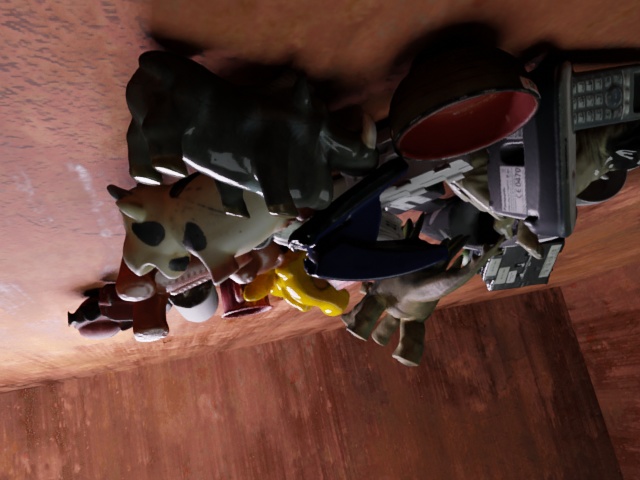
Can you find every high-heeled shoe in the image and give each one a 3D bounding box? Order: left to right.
[{"bbox_3d":[0.224,-0.023,0.742,0.249,0.086,0.145,-9,-179,34],"label":"high-heeled shoe"}]

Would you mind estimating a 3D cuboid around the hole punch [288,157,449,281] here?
[{"bbox_3d":[0.038,-0.001,0.462,0.116,0.092,0.142,-33,-172,1],"label":"hole punch"}]

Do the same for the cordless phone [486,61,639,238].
[{"bbox_3d":[0.248,-0.088,0.484,0.184,0.146,0.089,-13,-166,-18],"label":"cordless phone"}]

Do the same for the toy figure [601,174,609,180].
[{"bbox_3d":[0.275,-0.092,0.651,0.155,0.058,0.064,-12,144,12],"label":"toy figure"}]

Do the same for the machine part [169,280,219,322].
[{"bbox_3d":[-0.214,0.090,0.910,0.079,0.079,0.243,-10,165,-9],"label":"machine part"}]

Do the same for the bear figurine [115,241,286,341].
[{"bbox_3d":[-0.135,0.035,0.661,0.196,0.132,0.120,-4,135,-9],"label":"bear figurine"}]

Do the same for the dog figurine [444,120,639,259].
[{"bbox_3d":[0.235,-0.102,0.571,0.172,0.121,0.190,36,100,-25],"label":"dog figurine"}]

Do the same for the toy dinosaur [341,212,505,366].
[{"bbox_3d":[0.123,0.063,0.749,0.105,0.198,0.471,27,175,-7],"label":"toy dinosaur"}]

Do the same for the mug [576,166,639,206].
[{"bbox_3d":[0.359,-0.088,0.723,0.110,0.080,0.107,-20,176,2],"label":"mug"}]

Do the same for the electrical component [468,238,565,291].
[{"bbox_3d":[0.308,0.021,0.856,0.134,0.058,0.114,-4,130,-10],"label":"electrical component"}]

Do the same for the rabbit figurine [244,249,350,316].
[{"bbox_3d":[-0.049,0.066,0.887,0.162,0.121,0.173,-1,176,-28],"label":"rabbit figurine"}]

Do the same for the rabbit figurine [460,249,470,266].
[{"bbox_3d":[0.321,-0.020,0.936,0.159,0.121,0.170,0,145,-18],"label":"rabbit figurine"}]

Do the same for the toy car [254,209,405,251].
[{"bbox_3d":[-0.007,-0.017,0.569,0.202,0.073,0.056,14,122,-6],"label":"toy car"}]

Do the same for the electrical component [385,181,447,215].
[{"bbox_3d":[0.110,-0.064,0.643,0.075,0.048,0.119,-25,162,40],"label":"electrical component"}]

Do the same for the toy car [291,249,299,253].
[{"bbox_3d":[-0.001,-0.002,0.714,0.089,0.053,0.202,-1,173,0],"label":"toy car"}]

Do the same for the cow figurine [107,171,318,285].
[{"bbox_3d":[-0.102,-0.029,0.485,0.195,0.127,0.085,-34,-179,16],"label":"cow figurine"}]

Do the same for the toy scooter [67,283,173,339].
[{"bbox_3d":[-0.352,0.117,0.901,0.184,0.075,0.135,-19,165,13],"label":"toy scooter"}]

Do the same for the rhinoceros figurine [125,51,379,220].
[{"bbox_3d":[-0.043,-0.071,0.382,0.190,0.112,0.073,12,171,-32],"label":"rhinoceros figurine"}]
